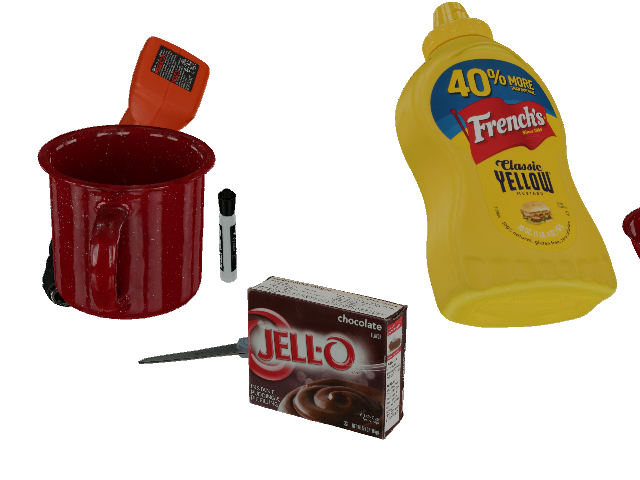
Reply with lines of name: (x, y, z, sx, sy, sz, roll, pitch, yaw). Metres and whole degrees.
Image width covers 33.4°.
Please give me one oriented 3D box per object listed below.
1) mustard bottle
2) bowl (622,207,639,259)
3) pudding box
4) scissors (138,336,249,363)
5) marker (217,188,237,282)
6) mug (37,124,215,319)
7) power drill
mustard bottle: (0.091, -0.050, 0.584, 0.096, 0.191, 0.058, -1, -27, -21)
bowl: (0.399, 0.010, 1.121, 0.162, 0.055, 0.162, -3, 23, 1)
pudding box: (0.004, 0.080, 0.748, 0.114, 0.090, 0.039, 10, 22, 26)
scissors: (-0.055, 0.085, 0.954, 0.202, 0.016, 0.096, 1, 28, 2)
marker: (-0.100, -0.005, 1.145, 0.020, 0.121, 0.020, 2, 40, -2)
mug: (-0.105, -0.005, 0.573, 0.093, 0.081, 0.117, 3, 26, -3)
power drill: (-0.160, -0.056, 0.852, 0.057, 0.188, 0.184, 27, 32, -17)
